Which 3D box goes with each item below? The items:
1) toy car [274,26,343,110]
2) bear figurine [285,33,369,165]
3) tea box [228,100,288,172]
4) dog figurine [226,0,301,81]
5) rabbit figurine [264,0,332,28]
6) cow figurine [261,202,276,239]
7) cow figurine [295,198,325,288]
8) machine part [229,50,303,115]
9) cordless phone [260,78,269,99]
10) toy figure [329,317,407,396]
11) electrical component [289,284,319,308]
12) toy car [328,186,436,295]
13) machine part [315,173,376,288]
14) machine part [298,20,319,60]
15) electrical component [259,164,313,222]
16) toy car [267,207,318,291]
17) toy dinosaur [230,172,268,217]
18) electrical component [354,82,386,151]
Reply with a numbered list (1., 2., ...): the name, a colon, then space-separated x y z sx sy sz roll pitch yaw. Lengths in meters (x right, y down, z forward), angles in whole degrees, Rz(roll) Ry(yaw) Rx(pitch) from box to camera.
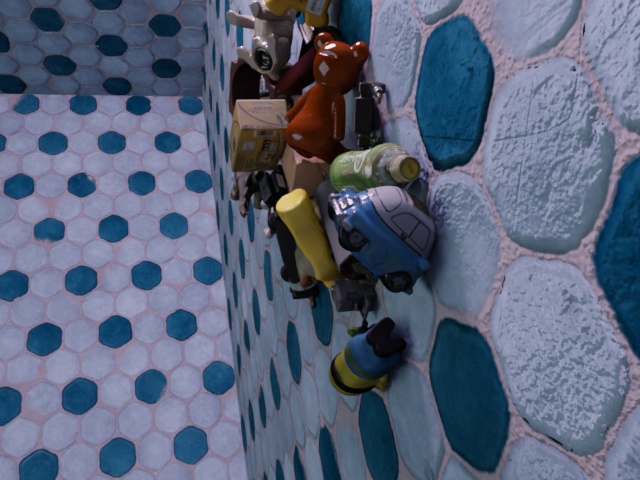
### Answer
1. toy car: -0.025 -0.316 1.009 0.202 0.053 0.089 -27 55 50
2. bear figurine: 0.018 -0.231 0.901 0.132 0.120 0.195 24 -92 -63
3. tea box: -0.122 -0.199 1.048 0.169 0.098 0.068 129 134 -65
4. dog figurine: -0.079 -0.446 1.133 0.121 0.190 0.172 13 130 36
5. rabbit figurine: -0.030 -0.489 0.979 0.173 0.122 0.162 -85 5 -56
6. cow figurine: -0.114 -0.092 1.408 0.098 0.068 0.167 152 113 -72
7. cow figurine: -0.002 -0.003 1.039 0.194 0.085 0.127 110 145 -55
8. machine part: -0.132 -0.335 1.283 0.201 0.087 0.201 41 136 37
9. cordless phone: -0.131 -0.361 1.397 0.184 0.089 0.146 -164 71 -66
10. toy figure: 0.068 0.180 0.821 0.180 0.089 0.082 109 159 -58
11. electrical component: -0.036 0.108 1.198 0.021 0.063 0.094 121 141 -62
12. toy car: 0.088 -0.015 0.676 0.103 0.161 0.109 -39 32 14
13. machine part: 0.047 -0.023 0.871 0.079 0.079 0.243 105 155 -47
14. machine part: -0.027 -0.395 1.112 0.138 0.039 0.084 108 146 -47
15. electrical component: -0.057 -0.089 1.093 0.058 0.134 0.115 -49 41 32
16. toy car: -0.058 0.011 1.161 0.073 0.056 0.201 -19 83 42
17. toy dinosaur: -0.189 -0.188 1.503 0.472 0.105 0.198 -91 13 -44
18. electrical component: 0.075 -0.184 0.807 0.078 0.045 0.102 -37 -51 -76
